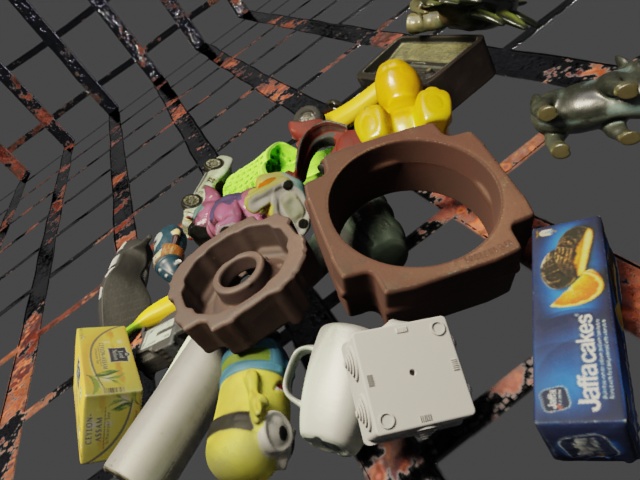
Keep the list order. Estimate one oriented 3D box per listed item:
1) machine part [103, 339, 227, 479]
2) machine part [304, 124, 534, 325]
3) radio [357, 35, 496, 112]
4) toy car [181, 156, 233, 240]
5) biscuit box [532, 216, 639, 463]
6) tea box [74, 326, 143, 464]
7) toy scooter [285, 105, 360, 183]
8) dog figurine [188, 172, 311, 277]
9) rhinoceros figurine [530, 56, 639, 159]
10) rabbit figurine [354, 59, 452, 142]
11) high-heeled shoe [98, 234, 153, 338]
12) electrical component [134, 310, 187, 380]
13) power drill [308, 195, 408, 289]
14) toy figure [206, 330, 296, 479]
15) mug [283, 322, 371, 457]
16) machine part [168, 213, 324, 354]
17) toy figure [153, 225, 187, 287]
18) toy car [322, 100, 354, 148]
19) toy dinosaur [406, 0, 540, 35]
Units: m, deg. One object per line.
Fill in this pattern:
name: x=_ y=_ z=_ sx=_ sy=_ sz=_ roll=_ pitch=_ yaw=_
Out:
machine part: x=-0.160 y=0.197 z=0.607 sx=0.079 sy=0.079 sz=0.243 roll=-3 pitch=46 yaw=42
machine part: x=0.097 y=-0.018 z=0.564 sx=0.201 sy=0.087 sz=0.201 roll=-17 pitch=51 yaw=-6
radio: x=0.171 y=-0.284 z=0.922 sx=0.131 sy=0.073 sz=0.230 roll=-41 pitch=31 yaw=-10
toy car: x=-0.213 y=-0.085 z=1.026 sx=0.056 sy=0.073 sz=0.202 roll=12 pitch=45 yaw=4
biscuit box: x=0.209 y=0.072 z=0.433 sx=0.063 sy=0.059 sz=0.203 roll=-14 pitch=38 yaw=32
tea box: x=-0.278 y=0.191 z=0.695 sx=0.068 sy=0.098 sz=0.170 roll=1 pitch=16 yaw=-27
toy scooter: x=0.015 y=-0.131 z=0.837 sx=0.184 sy=0.075 sz=0.135 roll=23 pitch=70 yaw=22
dog figurine: x=-0.122 y=-0.046 z=0.864 sx=0.191 sy=0.108 sz=0.219 roll=-40 pitch=29 yaw=-5
rhinoceros figurine: x=0.339 y=-0.160 z=0.612 sx=0.190 sy=0.073 sz=0.112 roll=-15 pitch=27 yaw=33
rabbit figurine: x=0.126 y=-0.173 z=0.744 sx=0.122 sy=0.162 sz=0.173 roll=-24 pitch=55 yaw=21
high-heeled shoe: x=-0.347 y=0.094 z=0.938 sx=0.145 sy=0.086 sz=0.249 roll=-38 pitch=33 yaw=46
electrical component: x=-0.199 y=0.136 z=0.750 sx=0.119 sy=0.047 sz=0.075 roll=-27 pitch=33 yaw=13
power drill: x=-0.001 y=-0.002 z=0.708 sx=0.207 sy=0.085 sz=0.232 roll=-33 pitch=41 yaw=-5
toy figure: x=-0.070 y=0.165 z=0.562 sx=0.089 sy=0.082 sz=0.180 roll=-37 pitch=34 yaw=19
mug: x=0.012 y=0.141 z=0.509 sx=0.110 sy=0.080 sz=0.107 roll=4 pitch=54 yaw=24
machine part: x=-0.085 y=0.046 z=0.605 sx=0.179 sy=0.056 sz=0.179 roll=-18 pitch=37 yaw=14
toy figure: x=-0.267 y=0.026 z=0.952 sx=0.058 sy=0.064 sz=0.155 roll=-7 pitch=29 yaw=-6
toy car: x=0.059 y=-0.204 z=0.946 sx=0.202 sy=0.053 sz=0.089 roll=9 pitch=73 yaw=50
toy dinosaur: x=0.244 y=-0.387 z=0.869 sx=0.199 sy=0.104 sz=0.471 roll=20 pitch=36 yaw=38
